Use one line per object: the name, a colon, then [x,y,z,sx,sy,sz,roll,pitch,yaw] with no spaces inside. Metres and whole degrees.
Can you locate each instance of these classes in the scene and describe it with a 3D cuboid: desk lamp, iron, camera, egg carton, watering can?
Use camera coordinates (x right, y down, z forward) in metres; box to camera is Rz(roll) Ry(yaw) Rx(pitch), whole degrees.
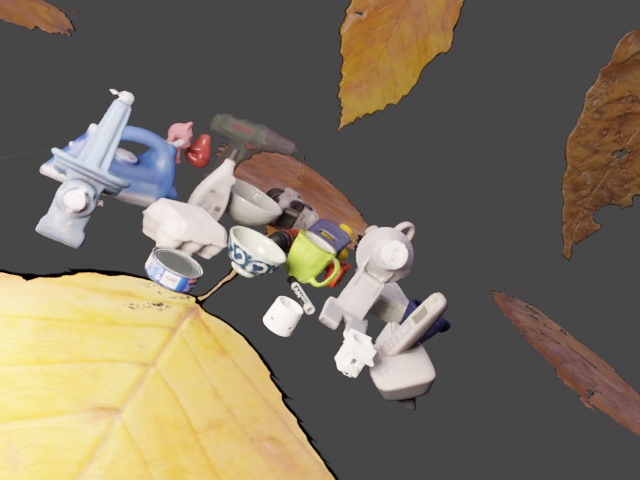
desk lamp: [0.107,0.080,1.159,0.118,0.213,0.203,32,14,0]
iron: [-0.372,-0.157,1.073,0.118,0.141,0.259,41,16,31]
camera: [-0.084,-0.090,1.556,0.144,0.100,0.136,23,17,-35]
egg carton: [-0.242,-0.019,1.035,0.107,0.069,0.151,41,16,31]
watering can: [0.180,0.028,1.533,0.172,0.194,0.101,37,14,16]

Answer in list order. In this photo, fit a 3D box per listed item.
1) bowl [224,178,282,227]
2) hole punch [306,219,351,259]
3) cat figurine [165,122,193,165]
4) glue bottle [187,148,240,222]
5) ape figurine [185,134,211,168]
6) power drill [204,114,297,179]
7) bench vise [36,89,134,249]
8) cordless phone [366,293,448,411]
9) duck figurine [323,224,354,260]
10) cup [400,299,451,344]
bowl: [-0.178,-0.079,1.369,0.167,0.074,0.167,30,14,-8]
hole punch: [0.013,0.005,1.463,0.108,0.091,0.101,35,14,12]
cat figurine: [-0.370,-0.257,1.470,0.067,0.117,0.128,32,14,-3]
glue bottle: [-0.216,-0.121,1.223,0.078,0.173,0.037,22,17,-36]
ape figurine: [-0.331,-0.252,1.588,0.078,0.092,0.076,15,22,-51]
power drill: [-0.203,-0.220,1.517,0.229,0.208,0.075,32,14,-3]
bench vise: [-0.322,-0.105,0.844,0.122,0.219,0.206,21,18,-40]
cordless phone: [0.165,0.183,0.992,0.094,0.185,0.147,28,15,-19]
duck figurine: [0.051,-0.006,1.594,0.104,0.086,0.078,41,16,32]
cup: [0.223,0.196,1.260,0.118,0.095,0.091,26,15,-25]
